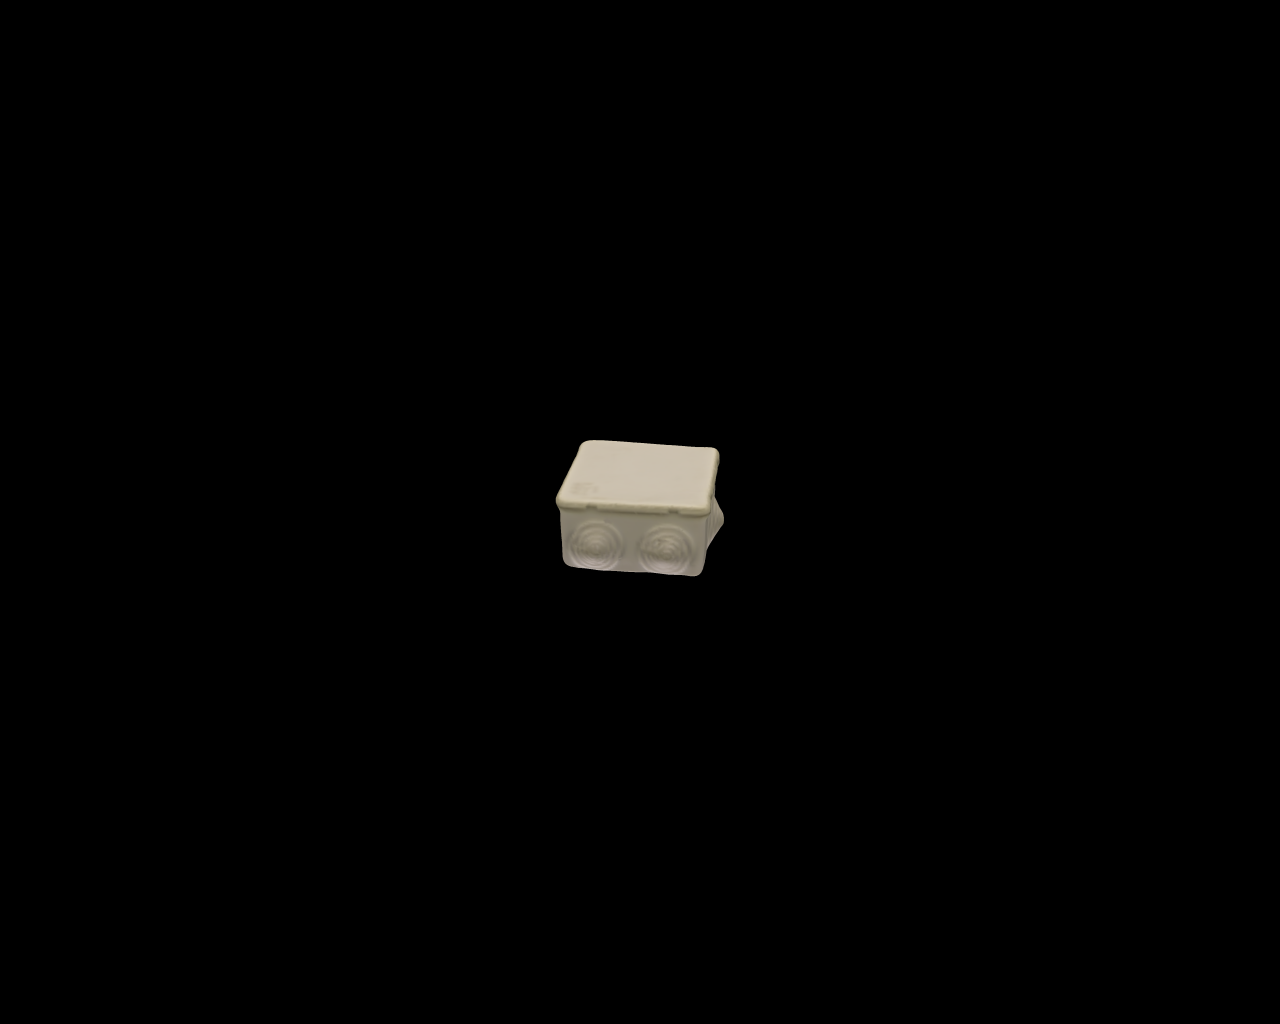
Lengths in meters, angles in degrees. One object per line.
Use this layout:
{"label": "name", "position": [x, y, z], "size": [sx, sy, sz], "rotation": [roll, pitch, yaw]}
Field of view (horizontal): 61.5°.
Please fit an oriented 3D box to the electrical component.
{"label": "electrical component", "position": [0.001, -0.003, 0.650], "size": [0.100, 0.048, 0.100], "rotation": [4, 28, 7]}
